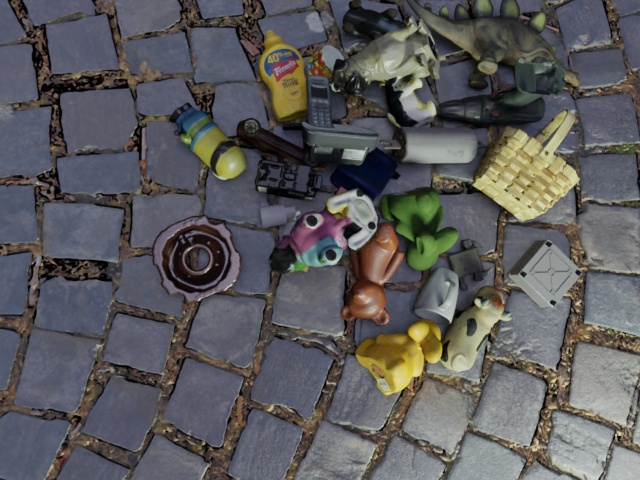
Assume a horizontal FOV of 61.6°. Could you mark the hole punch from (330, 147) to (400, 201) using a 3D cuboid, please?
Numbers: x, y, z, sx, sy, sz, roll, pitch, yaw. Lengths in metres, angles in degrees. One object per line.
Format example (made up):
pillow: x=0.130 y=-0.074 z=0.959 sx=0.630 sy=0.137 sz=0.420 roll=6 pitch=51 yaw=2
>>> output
hole punch: x=0.096 y=-0.148 z=1.128 sx=0.142 sy=0.092 sz=0.116 roll=33 pitch=78 yaw=1

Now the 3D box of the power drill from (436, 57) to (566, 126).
power drill: x=0.384 y=-0.293 z=1.115 sx=0.232 sy=0.207 sz=0.086 roll=1 pitch=75 yaw=-11

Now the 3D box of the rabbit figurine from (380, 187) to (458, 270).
rabbit figurine: x=0.217 y=-0.018 z=1.110 sx=0.121 sy=0.159 sz=0.170 roll=-13 pitch=102 yaw=-18

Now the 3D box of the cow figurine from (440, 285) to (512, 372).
cow figurine: x=0.312 y=0.179 z=1.101 sx=0.085 sy=0.127 sz=0.195 roll=32 pitch=84 yaw=-6

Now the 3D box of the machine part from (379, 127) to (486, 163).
machine part: x=0.244 y=-0.201 z=1.142 sx=0.243 sy=0.079 sz=0.079 roll=-2 pitch=85 yaw=-17

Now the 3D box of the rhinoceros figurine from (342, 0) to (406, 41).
rhinoceros figurine: x=0.137 y=-0.449 z=1.155 sx=0.190 sy=0.112 sz=0.073 roll=21 pitch=99 yaw=7

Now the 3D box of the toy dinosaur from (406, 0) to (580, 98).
toy dinosaur: x=0.384 y=-0.437 z=1.187 sx=0.471 sy=0.105 sz=0.198 roll=14 pitch=75 yaw=-15

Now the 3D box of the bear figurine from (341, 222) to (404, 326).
bear figurine: x=0.093 y=0.069 z=1.089 sx=0.120 sy=0.131 sz=0.196 roll=10 pitch=77 yaw=30

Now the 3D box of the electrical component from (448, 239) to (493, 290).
electrical component: x=0.323 y=0.049 z=1.159 sx=0.078 sy=0.045 sz=0.102 roll=-26 pitch=85 yaw=20

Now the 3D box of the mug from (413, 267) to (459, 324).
mug: x=0.250 y=0.108 z=1.115 sx=0.081 sy=0.109 sz=0.107 roll=21 pitch=69 yaw=0

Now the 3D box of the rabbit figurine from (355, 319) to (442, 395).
rabbit figurine: x=0.178 y=0.212 z=1.083 sx=0.173 sy=0.162 sz=0.122 roll=-30 pitch=76 yaw=-26

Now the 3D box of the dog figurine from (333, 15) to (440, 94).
dog figurine: x=0.135 y=-0.358 z=1.098 sx=0.191 sy=0.172 sz=0.121 roll=-16 pitch=79 yaw=31

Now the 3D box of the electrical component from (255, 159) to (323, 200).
electrical component: x=-0.063 y=-0.119 z=1.090 sx=0.134 sy=0.115 sz=0.058 roll=9 pitch=88 yaw=-6

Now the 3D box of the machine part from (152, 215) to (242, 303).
machine part: x=-0.246 y=0.038 z=1.082 sx=0.179 sy=0.056 sz=0.179 roll=1 pitch=84 yaw=-6

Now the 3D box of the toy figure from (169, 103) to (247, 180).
toy figure: x=-0.227 y=-0.198 z=1.090 sx=0.082 sy=0.089 sz=0.180 roll=-42 pitch=93 yaw=-1

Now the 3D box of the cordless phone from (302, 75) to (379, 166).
cordless phone: x=0.035 y=-0.247 z=1.068 sx=0.147 sy=0.088 sz=0.184 roll=2 pitch=63 yaw=-11

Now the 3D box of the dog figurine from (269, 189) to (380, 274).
dog figurine: x=-0.002 y=-0.003 z=1.042 sx=0.191 sy=0.219 sz=0.108 roll=-32 pitch=91 yaw=-24

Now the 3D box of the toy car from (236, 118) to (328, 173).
toy car: x=-0.080 y=-0.186 z=1.108 sx=0.202 sy=0.089 sz=0.053 roll=28 pitch=82 yaw=-5

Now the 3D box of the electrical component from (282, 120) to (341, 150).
electrical component: x=-0.017 y=-0.221 z=1.126 sx=0.119 sy=0.075 sz=0.047 roll=-3 pitch=84 yaw=-12

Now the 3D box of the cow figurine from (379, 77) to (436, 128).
cow figurine: x=0.174 y=-0.315 z=1.165 sx=0.098 sy=0.068 sz=0.167 roll=-29 pitch=87 yaw=-1
